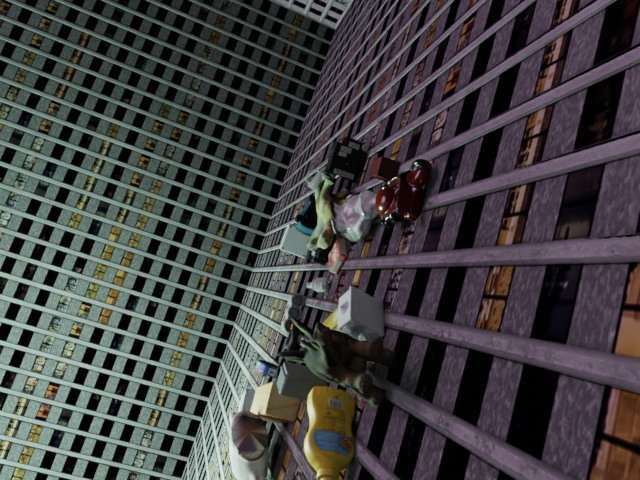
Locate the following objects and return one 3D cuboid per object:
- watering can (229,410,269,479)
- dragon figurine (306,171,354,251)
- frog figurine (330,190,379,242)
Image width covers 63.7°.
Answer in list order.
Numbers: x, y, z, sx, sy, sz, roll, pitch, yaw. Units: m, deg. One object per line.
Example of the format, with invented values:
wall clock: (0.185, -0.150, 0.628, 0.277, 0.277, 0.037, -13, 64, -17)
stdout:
watering can: (-0.215, 0.578, 1.476, 0.354, 0.104, 0.219, -128, 34, -51)
dragon figurine: (0.005, -0.084, 1.663, 0.241, 0.121, 0.415, -61, 14, 10)
frog figurine: (0.115, -0.072, 1.352, 0.158, 0.121, 0.140, -23, 25, 22)
